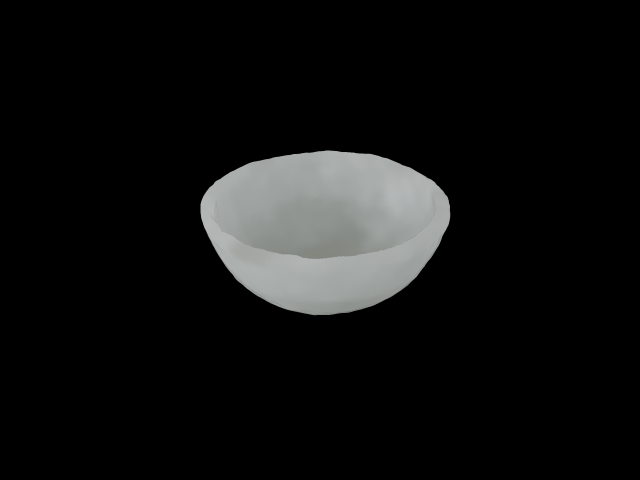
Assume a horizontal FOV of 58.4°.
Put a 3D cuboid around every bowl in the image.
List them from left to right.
[{"bbox_3d":[0.004,0.001,0.400,0.167,0.075,0.167,0,31,0],"label":"bowl"}]
